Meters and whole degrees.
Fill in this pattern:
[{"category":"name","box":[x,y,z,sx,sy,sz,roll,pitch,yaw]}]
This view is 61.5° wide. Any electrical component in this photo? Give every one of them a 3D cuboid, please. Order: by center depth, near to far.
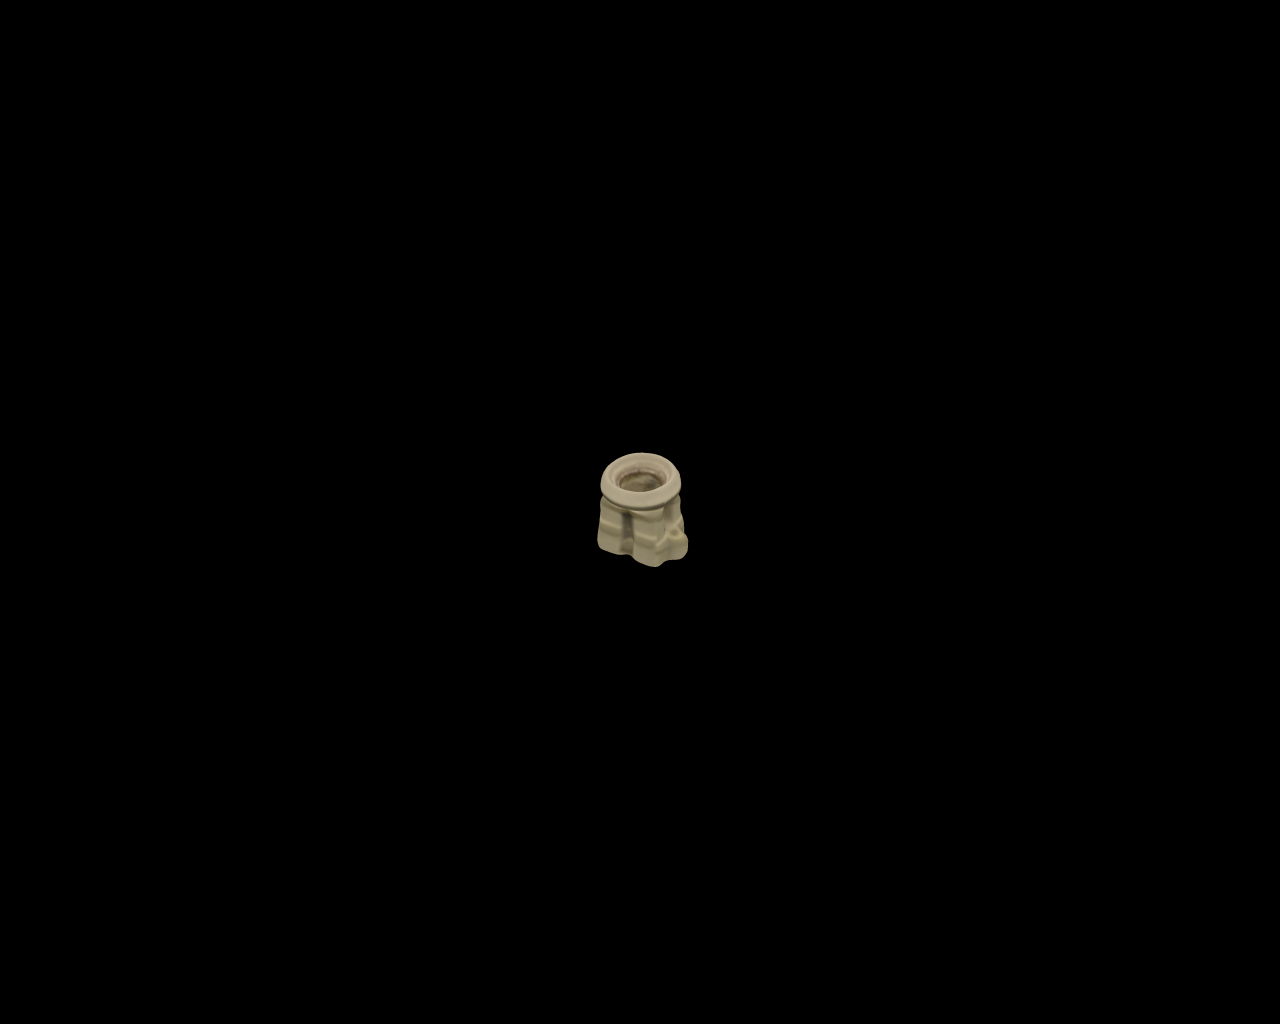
[{"category":"electrical component","box":[0.001,-0.003,0.650,0.066,0.055,0.048,17,40,22]}]
